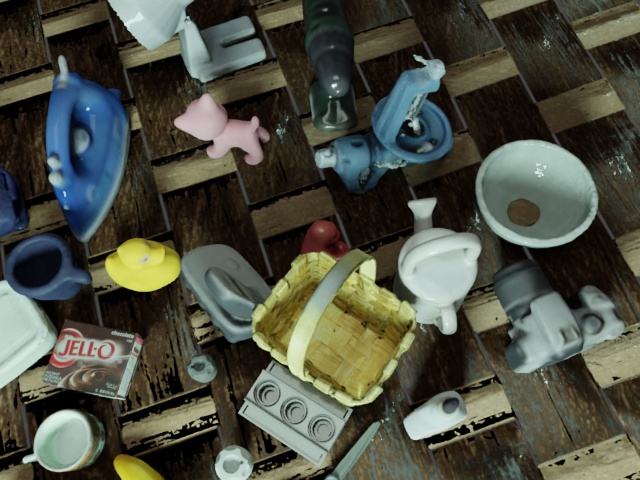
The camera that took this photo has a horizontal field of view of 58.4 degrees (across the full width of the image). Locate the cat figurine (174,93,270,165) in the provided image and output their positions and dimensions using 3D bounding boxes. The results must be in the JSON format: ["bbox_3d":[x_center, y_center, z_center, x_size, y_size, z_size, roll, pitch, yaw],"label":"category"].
[{"bbox_3d":[-0.149,-0.176,0.874,0.127,0.118,0.067,7,68,6],"label":"cat figurine"}]

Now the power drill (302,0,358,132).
[{"bbox_3d":[0.017,-0.256,0.849,0.075,0.208,0.229,-8,67,0],"label":"power drill"}]

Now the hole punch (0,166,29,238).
[{"bbox_3d":[-0.509,-0.060,0.861,0.101,0.091,0.108,-24,68,-6],"label":"hole punch"}]

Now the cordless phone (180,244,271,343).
[{"bbox_3d":[-0.126,0.051,0.743,0.094,0.185,0.147,-41,71,-13],"label":"cordless phone"}]

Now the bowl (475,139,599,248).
[{"bbox_3d":[0.301,-0.056,0.823,0.167,0.075,0.167,-1,68,3],"label":"bowl"}]

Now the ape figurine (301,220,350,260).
[{"bbox_3d":[0.007,0.003,0.806,0.076,0.092,0.077,-15,67,-3],"label":"ape figurine"}]

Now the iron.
[{"bbox_3d":[-0.369,-0.140,0.859,0.118,0.141,0.258,-5,67,2],"label":"iron"}]

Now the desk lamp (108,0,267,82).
[{"bbox_3d":[-0.208,-0.357,0.900,0.203,0.214,0.118,-23,68,-6],"label":"desk lamp"}]

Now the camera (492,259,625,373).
[{"bbox_3d":[0.299,0.087,0.750,0.143,0.101,0.136,-20,68,-5],"label":"camera"}]

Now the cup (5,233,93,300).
[{"bbox_3d":[-0.362,0.050,0.805,0.117,0.095,0.092,12,69,8],"label":"cup"}]

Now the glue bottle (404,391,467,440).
[{"bbox_3d":[0.142,0.203,0.672,0.078,0.173,0.037,-24,68,-6],"label":"glue bottle"}]

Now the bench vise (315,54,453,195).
[{"bbox_3d":[0.101,-0.147,0.793,0.207,0.220,0.121,-36,70,-11],"label":"bench vise"}]

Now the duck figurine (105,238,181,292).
[{"bbox_3d":[-0.259,0.027,0.814,0.104,0.086,0.077,-2,67,2],"label":"duck figurine"}]

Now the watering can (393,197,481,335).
[{"bbox_3d":[0.145,0.029,0.732,0.101,0.194,0.172,-30,69,-9],"label":"watering can"}]
